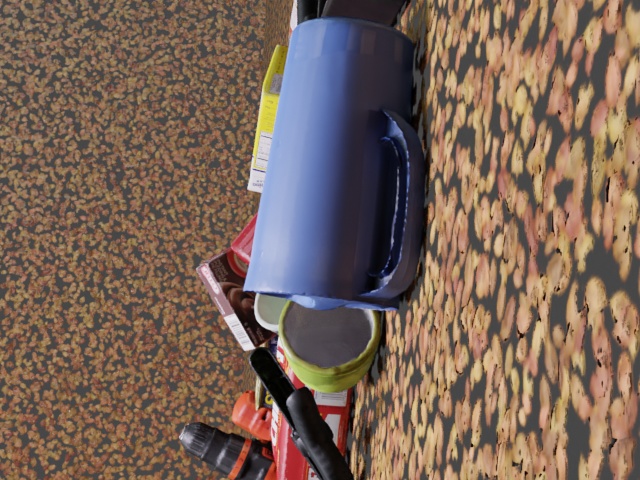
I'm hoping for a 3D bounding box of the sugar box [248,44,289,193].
[{"bbox_3d":[-0.054,-0.148,1.344,0.176,0.048,0.093,100,-177,-51],"label":"sugar box"}]

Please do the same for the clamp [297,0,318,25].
[{"bbox_3d":[-0.011,-0.202,1.137,0.210,0.036,0.164,-152,65,-82],"label":"clamp"}]

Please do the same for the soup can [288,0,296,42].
[{"bbox_3d":[-0.004,-0.309,1.456,0.102,0.068,0.068,105,167,-56],"label":"soup can"}]

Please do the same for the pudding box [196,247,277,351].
[{"bbox_3d":[-0.075,0.057,1.215,0.039,0.089,0.113,-20,100,58],"label":"pudding box"}]

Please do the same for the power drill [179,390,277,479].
[{"bbox_3d":[-0.084,0.258,1.363,0.057,0.184,0.187,-61,4,13],"label":"power drill"}]

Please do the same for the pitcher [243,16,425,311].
[{"bbox_3d":[0.022,-0.061,0.906,0.145,0.149,0.243,37,-120,-80],"label":"pitcher"}]

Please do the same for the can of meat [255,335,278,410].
[{"bbox_3d":[-0.035,0.165,1.342,0.057,0.084,0.102,-100,16,-66],"label":"can of meat"}]

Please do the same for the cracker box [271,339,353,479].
[{"bbox_3d":[-0.014,0.187,1.199,0.214,0.072,0.164,-134,49,-82],"label":"cracker box"}]

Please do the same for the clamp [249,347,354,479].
[{"bbox_3d":[-0.007,0.184,1.004,0.171,0.039,0.120,59,174,-16],"label":"clamp"}]

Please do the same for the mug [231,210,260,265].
[{"bbox_3d":[-0.031,0.009,1.133,0.081,0.117,0.093,-50,-19,-6],"label":"mug"}]
